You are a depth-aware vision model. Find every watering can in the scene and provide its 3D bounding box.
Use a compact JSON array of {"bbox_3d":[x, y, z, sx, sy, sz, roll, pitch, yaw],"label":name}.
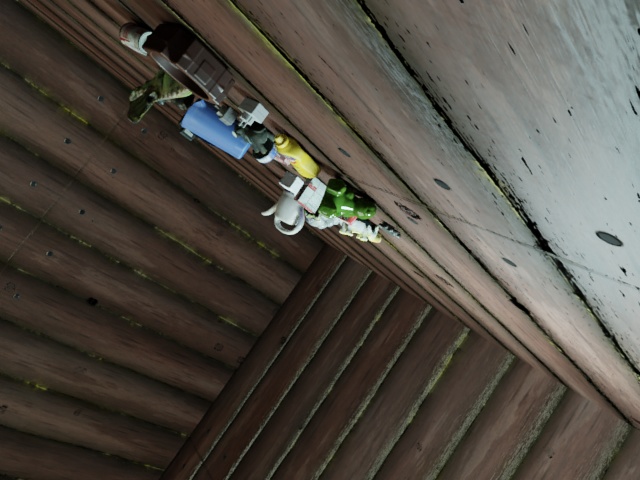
[{"bbox_3d":[-0.166,-0.158,2.432,0.103,0.223,0.351,17,-171,-39],"label":"watering can"}]

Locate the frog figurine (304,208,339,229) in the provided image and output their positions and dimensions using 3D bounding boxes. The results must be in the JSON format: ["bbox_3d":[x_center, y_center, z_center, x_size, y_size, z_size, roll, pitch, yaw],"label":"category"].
[{"bbox_3d":[0.007,-0.113,2.254,0.158,0.121,0.140,26,-142,-56],"label":"frog figurine"}]

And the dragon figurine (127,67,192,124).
[{"bbox_3d":[-0.466,-0.429,1.528,0.120,0.244,0.415,46,172,-39],"label":"dragon figurine"}]
